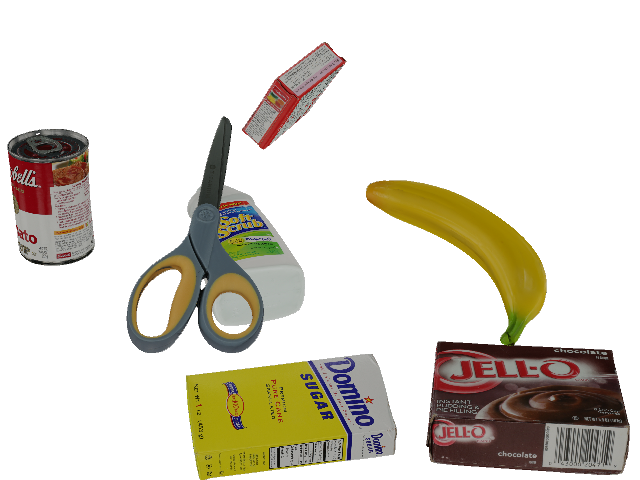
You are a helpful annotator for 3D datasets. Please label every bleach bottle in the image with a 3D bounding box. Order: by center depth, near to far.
[{"bbox_3d":[-0.101,0.000,1.182,0.102,0.068,0.251,-7,29,-19],"label":"bleach bottle"}]

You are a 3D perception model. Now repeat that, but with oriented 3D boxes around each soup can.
[{"bbox_3d":[-0.233,-0.038,0.930,0.068,0.102,0.068,2,28,-1],"label":"soup can"}]

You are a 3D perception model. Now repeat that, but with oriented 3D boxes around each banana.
[{"bbox_3d":[0.112,0.001,0.811,0.069,0.037,0.198,-15,41,-26],"label":"banana"}]

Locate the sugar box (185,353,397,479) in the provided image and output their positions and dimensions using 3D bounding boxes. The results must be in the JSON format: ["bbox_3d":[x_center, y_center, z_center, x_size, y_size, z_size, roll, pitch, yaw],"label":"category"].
[{"bbox_3d":[-0.028,0.155,0.950,0.176,0.048,0.093,-8,43,-7],"label":"sugar box"}]

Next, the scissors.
[{"bbox_3d":[-0.063,-0.002,0.725,0.096,0.201,0.016,21,-36,7],"label":"scissors"}]

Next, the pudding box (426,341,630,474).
[{"bbox_3d":[0.123,0.098,0.643,0.113,0.039,0.090,4,24,7],"label":"pudding box"}]

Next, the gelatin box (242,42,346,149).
[{"bbox_3d":[-0.024,-0.131,0.960,0.089,0.030,0.073,-46,-2,-45],"label":"gelatin box"}]
